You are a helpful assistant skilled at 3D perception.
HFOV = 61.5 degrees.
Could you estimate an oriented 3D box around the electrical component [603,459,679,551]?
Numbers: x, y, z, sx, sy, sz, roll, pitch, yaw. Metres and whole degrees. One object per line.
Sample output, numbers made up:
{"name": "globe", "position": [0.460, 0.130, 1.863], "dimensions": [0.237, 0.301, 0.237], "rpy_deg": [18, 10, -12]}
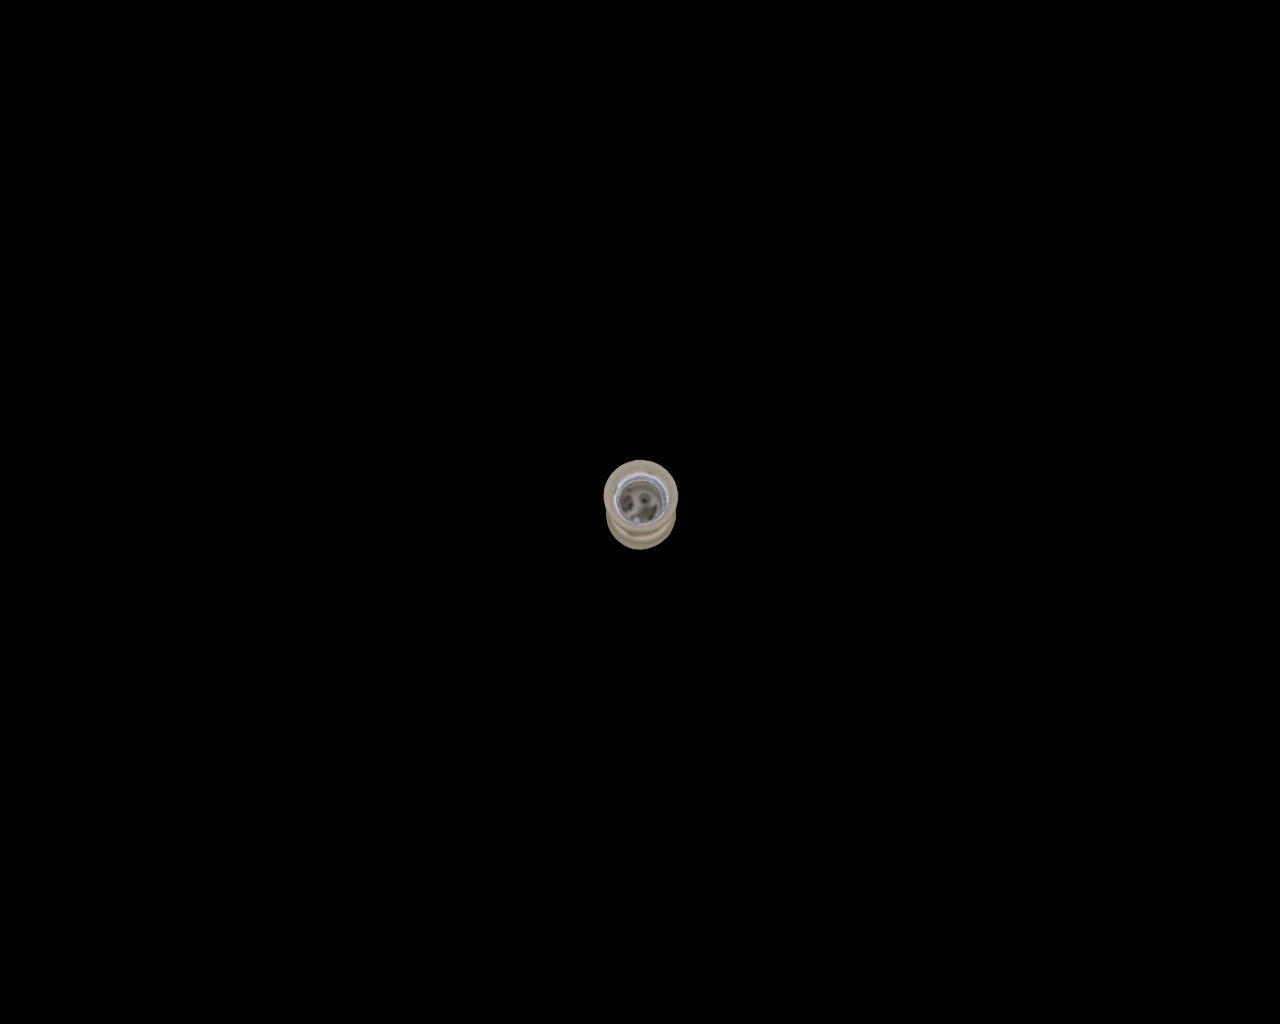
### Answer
{"name": "electrical component", "position": [0.001, -0.003, 0.650], "dimensions": [0.045, 0.045, 0.055], "rpy_deg": [0, -16, 0]}
